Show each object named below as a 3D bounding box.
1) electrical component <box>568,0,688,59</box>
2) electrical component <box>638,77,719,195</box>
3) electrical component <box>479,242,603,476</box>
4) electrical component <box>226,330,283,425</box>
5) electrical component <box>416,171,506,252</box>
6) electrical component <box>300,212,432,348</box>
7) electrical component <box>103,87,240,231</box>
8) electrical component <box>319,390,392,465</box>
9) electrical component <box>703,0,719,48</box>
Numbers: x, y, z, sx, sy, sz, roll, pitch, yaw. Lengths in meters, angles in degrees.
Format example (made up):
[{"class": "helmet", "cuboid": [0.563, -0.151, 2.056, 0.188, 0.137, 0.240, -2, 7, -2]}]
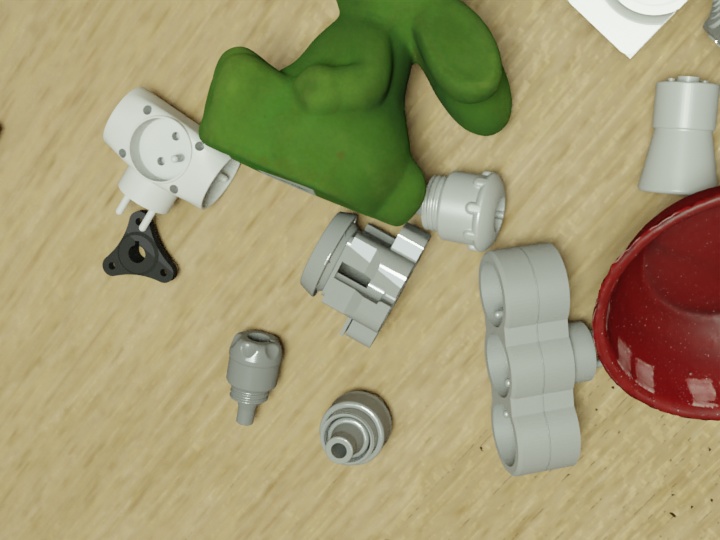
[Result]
[{"class": "electrical component", "cuboid": [0.173, -0.218, 0.570, 0.105, 0.060, 0.186, 44, 108, 2]}, {"class": "electrical component", "cuboid": [0.183, -0.076, 0.608, 0.044, 0.044, 0.065, 5, 98, 13]}, {"class": "electrical component", "cuboid": [0.118, 0.051, 0.647, 0.074, 0.052, 0.138, -8, 101, -11]}, {"class": "electrical component", "cuboid": [-0.071, 0.072, 0.706, 0.035, 0.035, 0.061, 14, 107, 11]}, {"class": "electrical component", "cuboid": [0.054, -0.039, 0.647, 0.062, 0.048, 0.048, 12, 104, 20]}, {"class": "electrical component", "cuboid": [0.000, 0.000, 0.661, 0.057, 0.058, 0.078, 29, 107, 4]}, {"class": "electrical component", "cuboid": [-0.128, -0.063, 0.686, 0.077, 0.044, 0.079, 35, 104, 5]}, {"class": "electrical component", "cuboid": [-0.005, 0.103, 0.681, 0.043, 0.062, 0.043, 3, 102, 14]}, {"class": "electrical component", "cuboid": [0.231, -0.114, 0.556, 0.100, 0.099, 0.048, 34, 112, -7]}]
